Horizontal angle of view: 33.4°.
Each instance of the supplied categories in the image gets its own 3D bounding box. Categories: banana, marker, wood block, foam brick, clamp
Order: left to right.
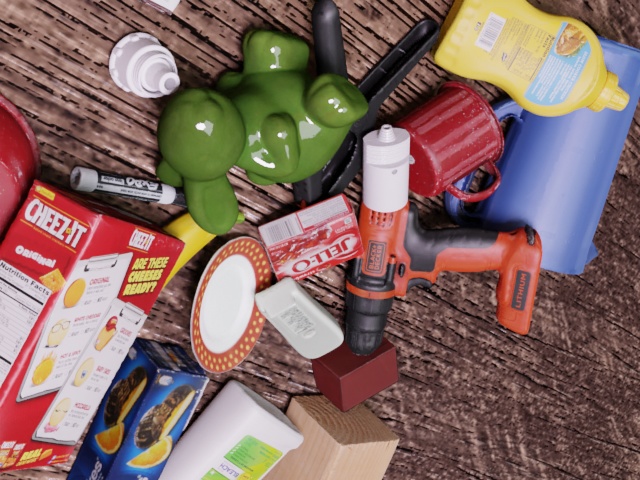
[{"bbox_3d":[-0.152,-0.043,0.895,0.120,0.020,0.020,9,109,-42],"label":"marker"},{"bbox_3d":[-0.144,0.038,0.937,0.197,0.037,0.069,-48,133,-6],"label":"banana"},{"bbox_3d":[-0.008,0.277,1.148,0.090,0.090,0.206,5,114,-42],"label":"wood block"},{"bbox_3d":[0.018,-0.120,0.970,0.164,0.036,0.210,8,113,-50],"label":"clamp"},{"bbox_3d":[0.038,0.136,1.133,0.078,0.053,0.051,-25,129,-25],"label":"foam brick"}]

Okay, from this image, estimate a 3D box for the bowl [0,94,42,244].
[{"bbox_3d":[-0.271,-0.033,0.776,0.161,0.055,0.162,-19,126,-28],"label":"bowl"}]

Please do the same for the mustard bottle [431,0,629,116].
[{"bbox_3d":[0.209,-0.172,1.017,0.191,0.058,0.096,25,100,-9],"label":"mustard bottle"}]

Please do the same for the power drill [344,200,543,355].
[{"bbox_3d":[0.120,0.043,1.070,0.187,0.057,0.184,8,113,3],"label":"power drill"}]

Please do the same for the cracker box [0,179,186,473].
[{"bbox_3d":[-0.209,0.071,0.828,0.214,0.072,0.164,-62,164,0],"label":"cracker box"}]

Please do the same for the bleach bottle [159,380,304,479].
[{"bbox_3d":[-0.134,0.261,1.063,0.251,0.068,0.102,-49,136,-1],"label":"bleach bottle"}]

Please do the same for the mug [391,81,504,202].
[{"bbox_3d":[0.123,-0.085,1.025,0.081,0.117,0.093,-33,167,-22],"label":"mug"}]

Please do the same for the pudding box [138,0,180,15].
[{"bbox_3d":[-0.126,-0.236,0.788,0.089,0.039,0.113,20,99,-44],"label":"pudding box"}]

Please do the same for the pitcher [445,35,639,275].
[{"bbox_3d":[0.243,-0.097,1.119,0.149,0.145,0.243,-4,115,-58],"label":"pitcher"}]

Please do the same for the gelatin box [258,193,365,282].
[{"bbox_3d":[-0.006,0.001,1.002,0.089,0.030,0.073,-22,147,-3],"label":"gelatin box"}]
